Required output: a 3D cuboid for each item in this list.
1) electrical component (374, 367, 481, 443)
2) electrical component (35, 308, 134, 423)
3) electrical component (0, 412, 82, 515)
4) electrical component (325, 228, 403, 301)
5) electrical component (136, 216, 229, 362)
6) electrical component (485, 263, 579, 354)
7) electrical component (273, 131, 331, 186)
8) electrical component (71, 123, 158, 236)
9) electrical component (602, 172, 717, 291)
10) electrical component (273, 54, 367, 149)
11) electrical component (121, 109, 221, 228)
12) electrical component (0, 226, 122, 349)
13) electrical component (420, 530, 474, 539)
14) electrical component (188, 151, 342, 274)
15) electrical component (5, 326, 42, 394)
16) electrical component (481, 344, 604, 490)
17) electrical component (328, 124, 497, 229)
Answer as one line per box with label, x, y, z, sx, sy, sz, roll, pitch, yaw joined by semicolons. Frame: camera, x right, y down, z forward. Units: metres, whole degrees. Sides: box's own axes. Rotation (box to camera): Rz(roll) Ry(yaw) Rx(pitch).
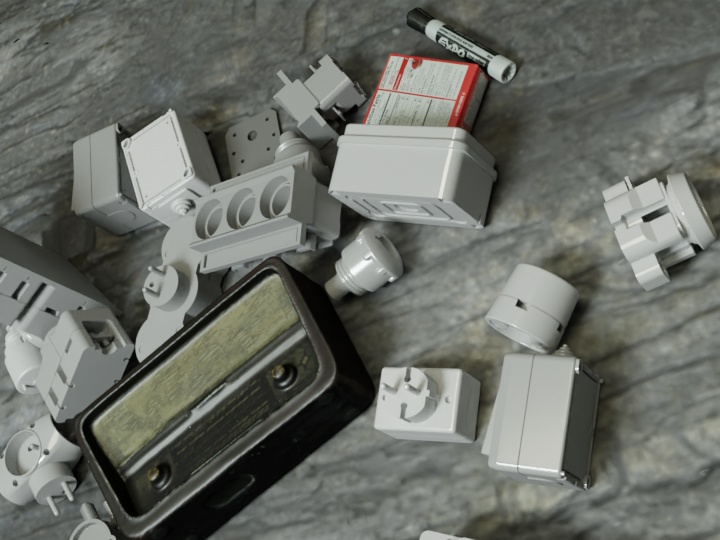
electrical component;0.041;0.093;0.779;0.066;0.077;0.047;-2;69;29
electrical component;-0.243;0.080;0.941;0.055;0.050;0.089;50;125;34
electrical component;-0.274;0.177;0.941;0.077;0.044;0.079;-44;57;7
electrical component;0.000;0.000;0.860;0.062;0.048;0.048;-38;57;19
electrical component;-0.160;0.019;0.921;0.052;0.074;0.138;4;73;31
electrical component;0.125;0.027;0.773;0.055;0.055;0.047;23;80;34
electrical component;-0.054;-0.093;0.927;0.048;0.048;0.062;-31;52;15
electrical component;-0.233;-0.088;1.013;0.061;0.062;0.096;-19;62;22
electrical component;0.210;-0.033;0.747;0.057;0.058;0.078;-27;60;21
electrical component;-0.033;-0.149;0.937;0.064;0.042;0.081;-42;57;6
electrical component;-0.165;-0.084;0.973;0.062;0.061;0.096;-31;59;15
electrical component;-0.314;0.008;0.945;0.105;0.186;0.060;37;91;34
electrical component;0.119;0.239;0.687;0.186;0.060;0.105;6;74;31
electrical component;-0.077;-0.041;0.886;0.121;0.063;0.078;-14;64;41
electrical component;-0.311;0.080;1.003;0.040;0.040;0.078;-43;56;8
electrical component;0.126;0.097;0.739;0.061;0.062;0.096;2;72;30
electrical component;0.042;-0.074;0.844;0.113;0.078;0.057;7;78;31
